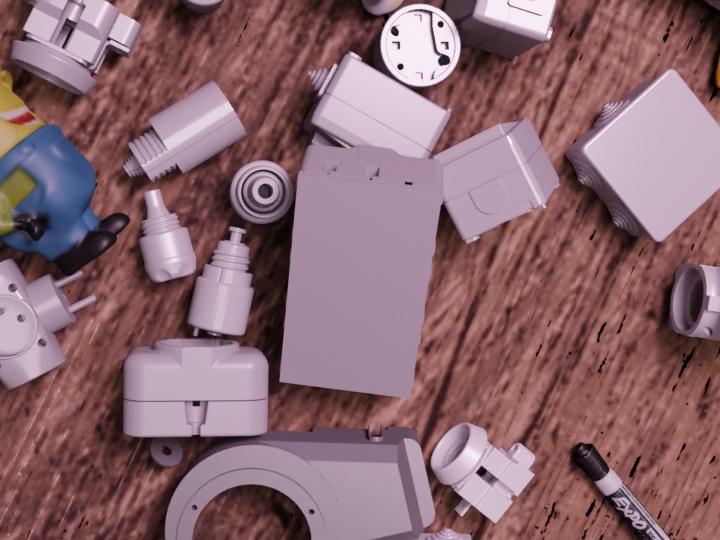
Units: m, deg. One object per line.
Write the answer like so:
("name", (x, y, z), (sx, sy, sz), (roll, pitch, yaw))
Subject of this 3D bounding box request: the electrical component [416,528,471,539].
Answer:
("electrical component", (0.055, 0.233, 0.738), (0.048, 0.100, 0.099), (0, 93, 3))

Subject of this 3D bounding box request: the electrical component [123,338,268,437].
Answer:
("electrical component", (-0.111, 0.078, 0.726), (0.095, 0.054, 0.059), (1, 93, -9))

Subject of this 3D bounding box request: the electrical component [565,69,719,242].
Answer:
("electrical component", (0.209, -0.081, 0.770), (0.100, 0.048, 0.099), (-42, 98, -5))

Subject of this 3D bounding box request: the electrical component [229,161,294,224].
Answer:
("electrical component", (-0.066, -0.052, 0.722), (0.043, 0.062, 0.043), (0, 93, -9))

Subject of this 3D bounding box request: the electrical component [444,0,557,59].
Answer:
("electrical component", (0.097, -0.186, 0.723), (0.061, 0.096, 0.061), (16, 90, -9))

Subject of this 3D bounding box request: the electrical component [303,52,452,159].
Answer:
("electrical component", (0.002, -0.102, 0.730), (0.096, 0.062, 0.061), (28, 89, -9))

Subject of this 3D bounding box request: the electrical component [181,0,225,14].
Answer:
("electrical component", (-0.105, -0.192, 0.717), (0.040, 0.046, 0.040), (0, 93, -9))

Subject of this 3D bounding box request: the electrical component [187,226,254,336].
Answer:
("electrical component", (-0.092, 0.010, 0.732), (0.040, 0.040, 0.078), (12, 91, -9))

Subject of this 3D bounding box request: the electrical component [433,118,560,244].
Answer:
("electrical component", (0.093, -0.067, 0.734), (0.062, 0.096, 0.061), (-25, 97, 22))

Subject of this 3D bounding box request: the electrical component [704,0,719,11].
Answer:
("electrical component", (0.252, -0.244, 0.743), (0.150, 0.061, 0.089), (36, 87, 6))

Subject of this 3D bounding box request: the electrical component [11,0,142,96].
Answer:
("electrical component", (-0.191, -0.150, 0.701), (0.078, 0.058, 0.057), (26, 86, -9))

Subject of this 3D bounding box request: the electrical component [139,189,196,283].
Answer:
("electrical component", (-0.133, -0.024, 0.727), (0.035, 0.035, 0.061), (-15, 92, -8))

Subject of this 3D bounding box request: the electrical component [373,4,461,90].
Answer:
("electrical component", (0.037, -0.151, 0.740), (0.055, 0.047, 0.055), (0, 93, -9))

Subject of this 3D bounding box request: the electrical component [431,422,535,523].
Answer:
("electrical component", (0.084, 0.141, 0.764), (0.055, 0.048, 0.066), (40, 87, -16))

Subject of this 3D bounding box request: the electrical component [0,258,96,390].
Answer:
("electrical component", (-0.215, 0.027, 0.712), (0.079, 0.044, 0.077), (-27, 96, -7))

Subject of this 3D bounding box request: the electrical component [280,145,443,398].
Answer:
("electrical component", (0.000, 0.000, 0.704), (0.089, 0.061, 0.150), (7, 117, 0))

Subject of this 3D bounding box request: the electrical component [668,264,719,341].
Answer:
("electrical component", (0.258, 0.025, 0.762), (0.056, 0.089, 0.050), (8, 92, -9))

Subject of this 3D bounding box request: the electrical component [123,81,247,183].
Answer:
("electrical component", (-0.122, -0.087, 0.721), (0.081, 0.043, 0.043), (-33, 97, -6))
